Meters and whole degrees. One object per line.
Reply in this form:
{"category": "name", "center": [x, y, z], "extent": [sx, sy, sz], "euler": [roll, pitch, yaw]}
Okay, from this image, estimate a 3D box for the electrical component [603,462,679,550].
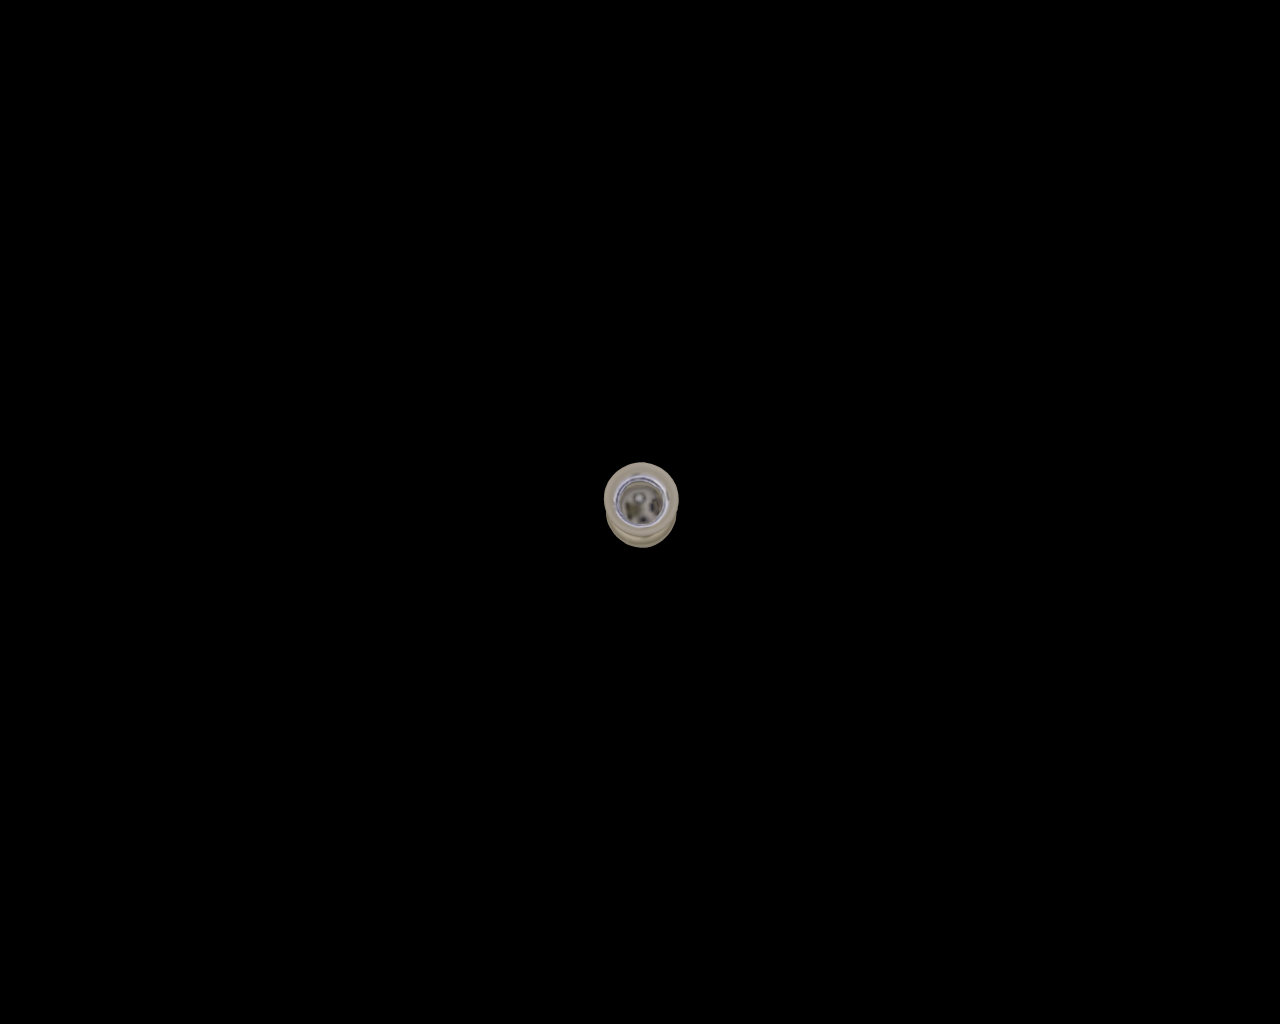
{"category": "electrical component", "center": [0.001, -0.003, 0.650], "extent": [0.045, 0.045, 0.055], "euler": [0, -12, 0]}
